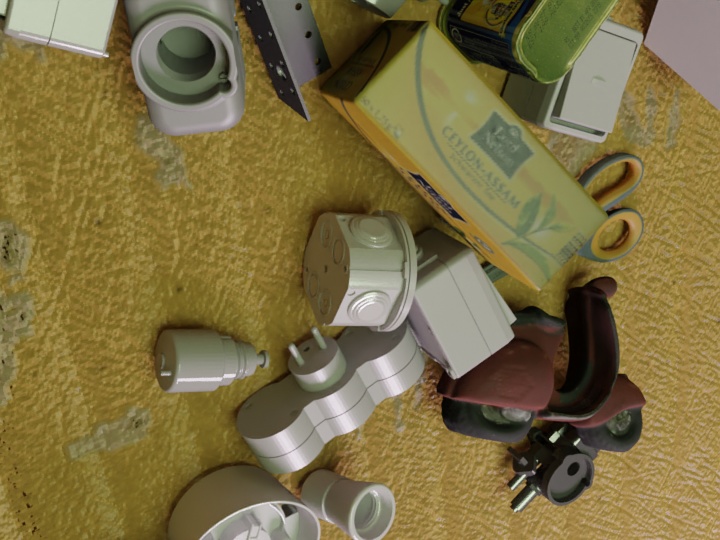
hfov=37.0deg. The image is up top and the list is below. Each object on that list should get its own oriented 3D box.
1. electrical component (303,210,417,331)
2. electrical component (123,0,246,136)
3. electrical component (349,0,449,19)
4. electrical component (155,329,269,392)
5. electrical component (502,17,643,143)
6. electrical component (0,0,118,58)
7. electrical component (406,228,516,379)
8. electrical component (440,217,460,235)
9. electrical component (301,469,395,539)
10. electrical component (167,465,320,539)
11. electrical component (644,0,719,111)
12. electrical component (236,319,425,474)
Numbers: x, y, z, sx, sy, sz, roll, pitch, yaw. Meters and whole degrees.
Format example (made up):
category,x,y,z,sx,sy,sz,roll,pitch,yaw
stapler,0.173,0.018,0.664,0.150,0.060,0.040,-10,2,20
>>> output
category,x,y,z,sx,sy,sz,roll,pitch,yaw
electrical component,0.000,0.000,0.704,0.051,0.080,0.080,2,110,-26
electrical component,-0.094,-0.125,0.588,0.054,0.059,0.095,-6,125,-1
electrical component,0.031,-0.190,0.658,0.079,0.044,0.077,23,98,-36
electrical component,-0.096,0.058,0.696,0.078,0.040,0.040,2,110,-31
electrical component,0.149,-0.142,0.740,0.062,0.061,0.096,9,106,-33
electrical component,-0.155,-0.165,0.548,0.061,0.062,0.096,8,107,-34
electrical component,0.059,0.015,0.747,0.061,0.062,0.096,-34,116,-10
electrical component,0.082,-0.047,0.757,0.040,0.040,0.046,20,105,-36
electrical component,-0.012,0.168,0.780,0.044,0.065,0.044,-7,101,-41
electrical component,-0.082,0.187,0.747,0.099,0.064,0.099,-13,117,-26
electrical component,0.262,-0.189,0.730,0.062,0.089,0.150,-35,158,-15
electrical component,-0.025,0.071,0.737,0.138,0.052,0.073,-35,125,-13
